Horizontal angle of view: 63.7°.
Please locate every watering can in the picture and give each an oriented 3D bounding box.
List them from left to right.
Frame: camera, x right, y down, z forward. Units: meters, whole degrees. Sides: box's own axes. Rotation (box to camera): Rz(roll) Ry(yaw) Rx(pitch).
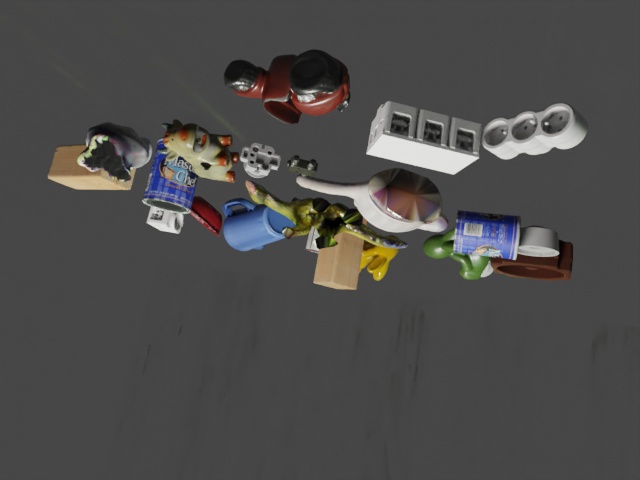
[{"bbox_3d":[0.117,-0.089,1.092,0.347,0.105,0.222,19,170,-3],"label":"watering can"}]

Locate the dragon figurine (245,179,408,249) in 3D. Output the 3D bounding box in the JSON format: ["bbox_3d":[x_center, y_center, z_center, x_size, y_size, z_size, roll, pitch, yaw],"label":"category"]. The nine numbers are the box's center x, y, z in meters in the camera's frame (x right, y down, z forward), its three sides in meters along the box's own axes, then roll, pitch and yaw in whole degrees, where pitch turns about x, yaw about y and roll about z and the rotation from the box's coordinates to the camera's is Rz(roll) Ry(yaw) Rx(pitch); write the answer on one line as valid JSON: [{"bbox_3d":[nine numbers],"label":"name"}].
[{"bbox_3d":[0.004,-0.065,1.300,0.408,0.121,0.246,18,-167,-22],"label":"dragon figurine"}]

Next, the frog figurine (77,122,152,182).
[{"bbox_3d":[-0.425,-0.198,1.103,0.137,0.120,0.162,1,-157,4],"label":"frog figurine"}]
